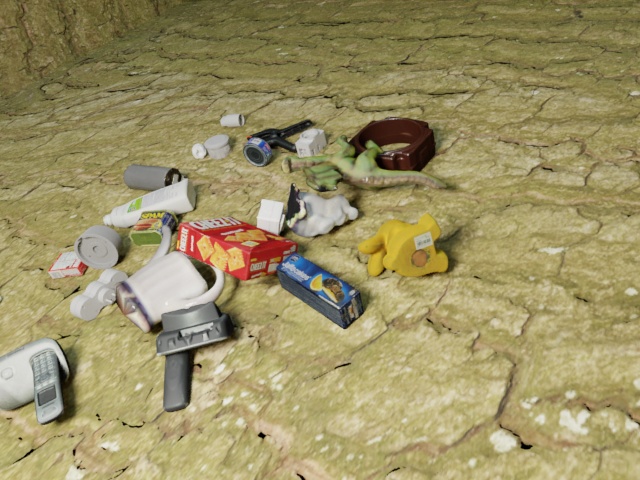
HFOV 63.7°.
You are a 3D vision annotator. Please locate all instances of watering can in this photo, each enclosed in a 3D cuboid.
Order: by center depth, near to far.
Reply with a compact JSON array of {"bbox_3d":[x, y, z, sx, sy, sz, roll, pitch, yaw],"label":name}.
[{"bbox_3d":[-0.352,0.080,1.150,0.227,0.102,0.351,-32,38,-25],"label":"watering can"}]

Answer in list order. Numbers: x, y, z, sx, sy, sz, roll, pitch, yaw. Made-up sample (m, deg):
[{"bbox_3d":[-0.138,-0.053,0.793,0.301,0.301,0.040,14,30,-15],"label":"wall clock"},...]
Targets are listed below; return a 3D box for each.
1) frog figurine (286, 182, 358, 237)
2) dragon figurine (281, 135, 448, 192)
[{"bbox_3d":[0.004,-0.062,1.231,0.159,0.121,0.139,10,18,-27],"label":"frog figurine"},{"bbox_3d":[0.071,-0.151,1.231,0.413,0.120,0.246,20,36,37],"label":"dragon figurine"}]
